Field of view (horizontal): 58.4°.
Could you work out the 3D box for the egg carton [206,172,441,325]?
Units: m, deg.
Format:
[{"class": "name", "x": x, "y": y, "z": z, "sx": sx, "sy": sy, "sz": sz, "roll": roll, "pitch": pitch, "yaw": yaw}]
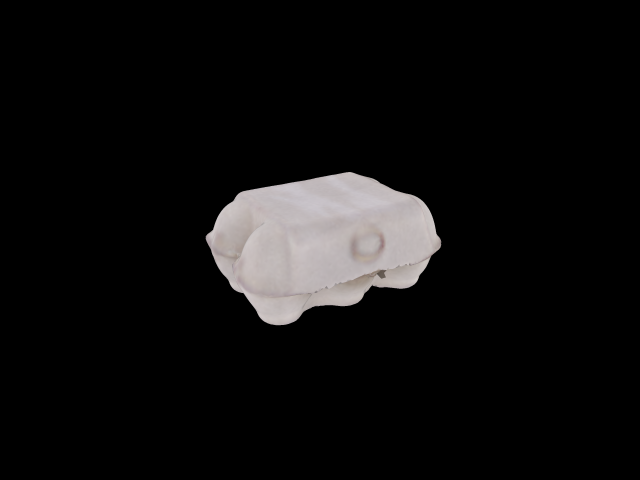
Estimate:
[{"class": "egg carton", "x": 0.004, "y": 0.001, "z": 0.400, "sx": 0.151, "sy": 0.069, "sz": 0.107, "roll": -14, "pitch": 27, "yaw": -29}]
